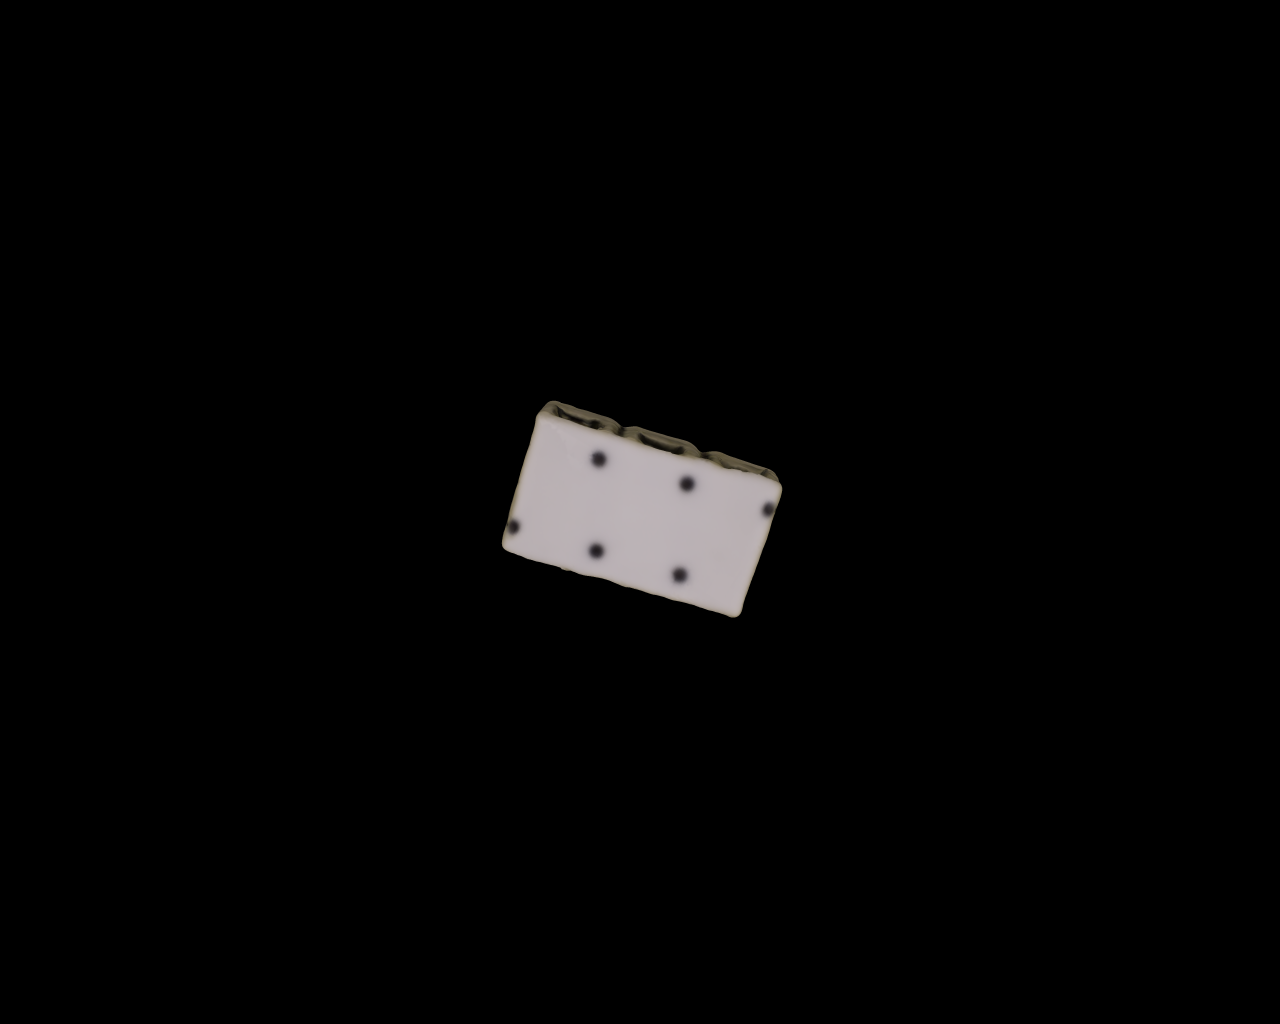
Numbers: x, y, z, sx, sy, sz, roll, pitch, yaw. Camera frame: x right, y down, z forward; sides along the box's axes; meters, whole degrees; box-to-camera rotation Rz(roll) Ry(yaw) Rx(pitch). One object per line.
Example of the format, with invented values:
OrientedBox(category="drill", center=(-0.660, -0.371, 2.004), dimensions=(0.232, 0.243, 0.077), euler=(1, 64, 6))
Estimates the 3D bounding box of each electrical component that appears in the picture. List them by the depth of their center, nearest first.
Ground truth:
OrientedBox(category="electrical component", center=(0.001, -0.003, 0.650), dimensions=(0.150, 0.089, 0.062), euler=(18, 11, -4))
